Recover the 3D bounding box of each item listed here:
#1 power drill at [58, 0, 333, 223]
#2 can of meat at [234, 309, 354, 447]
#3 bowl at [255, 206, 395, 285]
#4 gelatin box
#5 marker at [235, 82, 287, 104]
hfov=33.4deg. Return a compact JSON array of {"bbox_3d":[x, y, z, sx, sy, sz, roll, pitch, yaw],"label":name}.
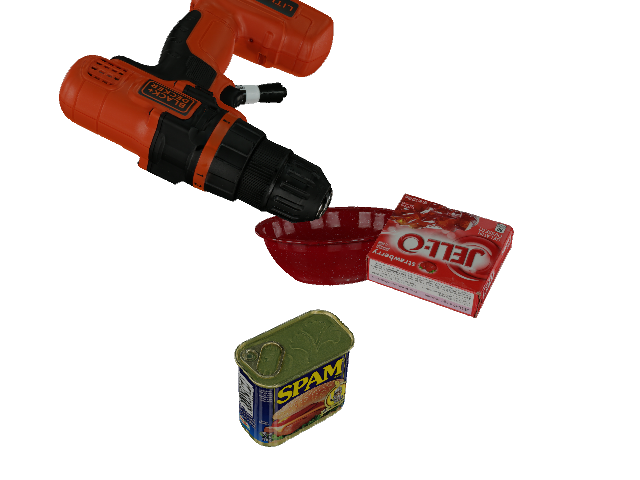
[{"bbox_3d":[-0.055,-0.103,0.720,0.184,0.057,0.187,27,42,2],"label":"power drill"},{"bbox_3d":[-0.023,0.121,0.924,0.101,0.084,0.057,-24,48,-28],"label":"can of meat"},{"bbox_3d":[0.015,0.008,1.092,0.162,0.055,0.162,-4,13,1],"label":"bowl"},{"bbox_3d":[0.088,0.009,0.784,0.089,0.030,0.073,19,50,18],"label":"gelatin box"},{"bbox_3d":[-0.087,-0.131,0.963,0.121,0.020,0.020,-7,3,-24],"label":"marker"}]
